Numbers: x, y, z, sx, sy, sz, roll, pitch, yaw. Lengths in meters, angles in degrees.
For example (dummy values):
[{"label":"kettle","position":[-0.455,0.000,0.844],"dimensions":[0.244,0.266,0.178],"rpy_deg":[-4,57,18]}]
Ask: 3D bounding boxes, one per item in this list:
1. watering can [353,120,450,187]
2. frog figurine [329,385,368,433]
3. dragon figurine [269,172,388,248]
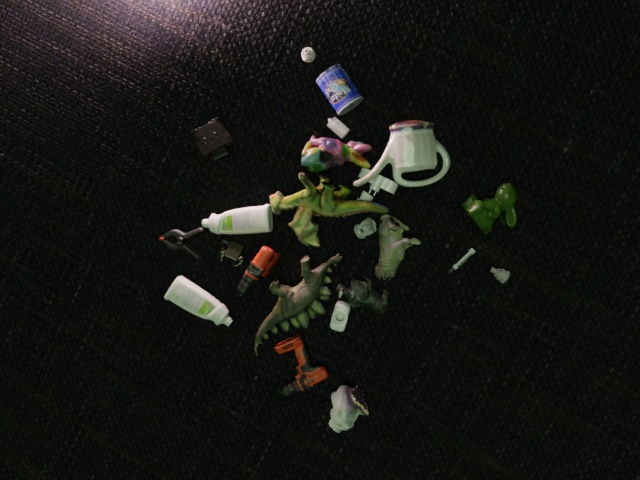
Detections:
[{"label":"watering can","position":[0.272,-0.285,1.721],"dimensions":[0.348,0.104,0.224],"rpy_deg":[-6,93,-12]},{"label":"frog figurine","position":[0.077,0.590,1.790],"dimensions":[0.158,0.121,0.140],"rpy_deg":[-40,55,16]},{"label":"dragon figurine","position":[0.005,-0.089,1.772],"dimensions":[0.412,0.123,0.240],"rpy_deg":[27,103,15]}]
